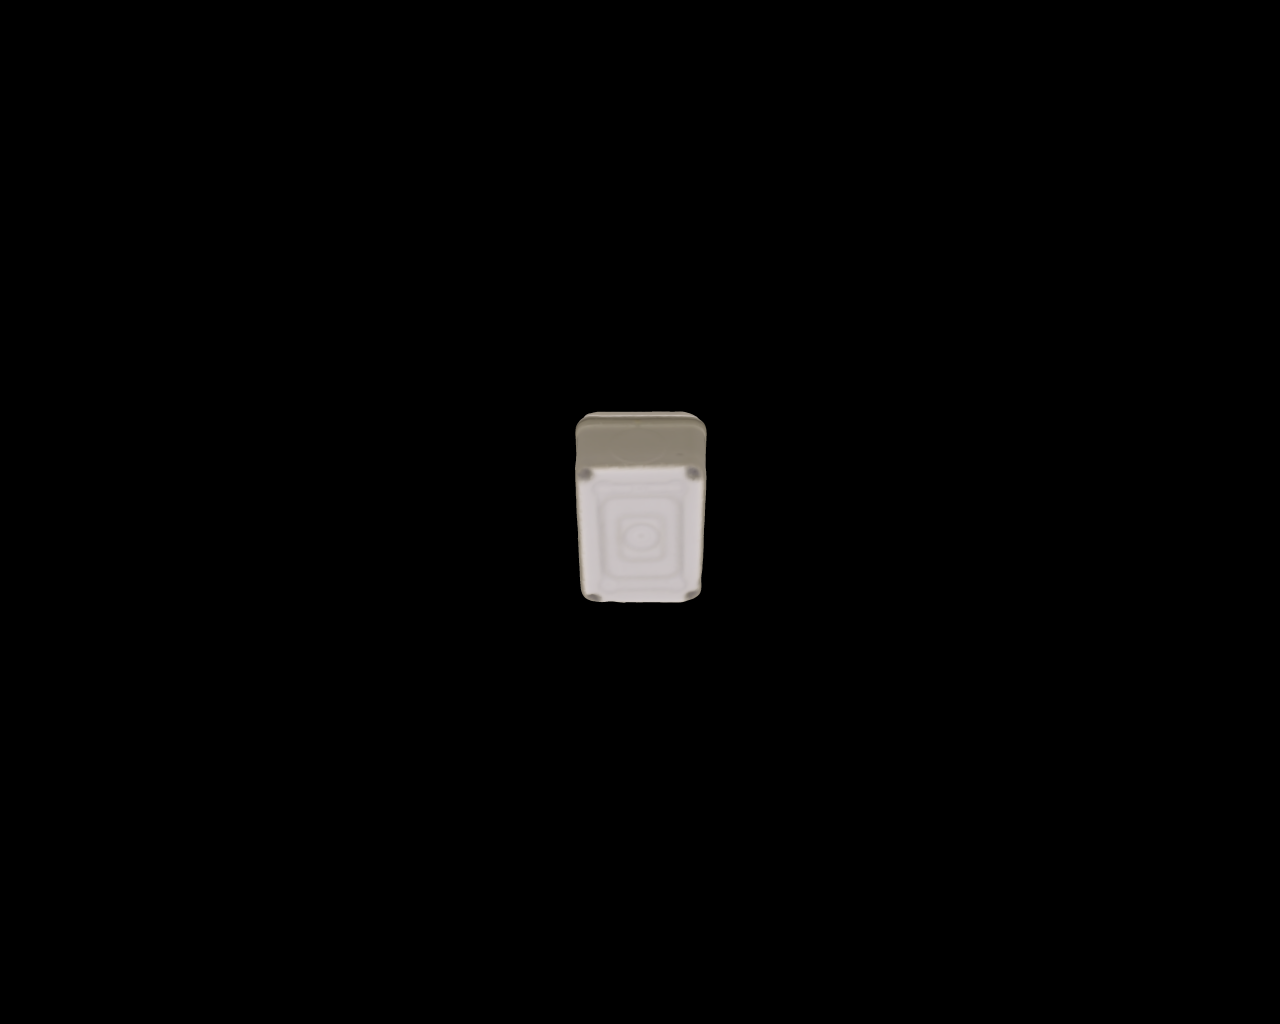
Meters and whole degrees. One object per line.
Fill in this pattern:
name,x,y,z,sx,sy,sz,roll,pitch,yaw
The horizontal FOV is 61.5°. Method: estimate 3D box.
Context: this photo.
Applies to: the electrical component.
electrical component,0.001,-0.003,0.650,0.078,0.113,0.057,0,40,0
